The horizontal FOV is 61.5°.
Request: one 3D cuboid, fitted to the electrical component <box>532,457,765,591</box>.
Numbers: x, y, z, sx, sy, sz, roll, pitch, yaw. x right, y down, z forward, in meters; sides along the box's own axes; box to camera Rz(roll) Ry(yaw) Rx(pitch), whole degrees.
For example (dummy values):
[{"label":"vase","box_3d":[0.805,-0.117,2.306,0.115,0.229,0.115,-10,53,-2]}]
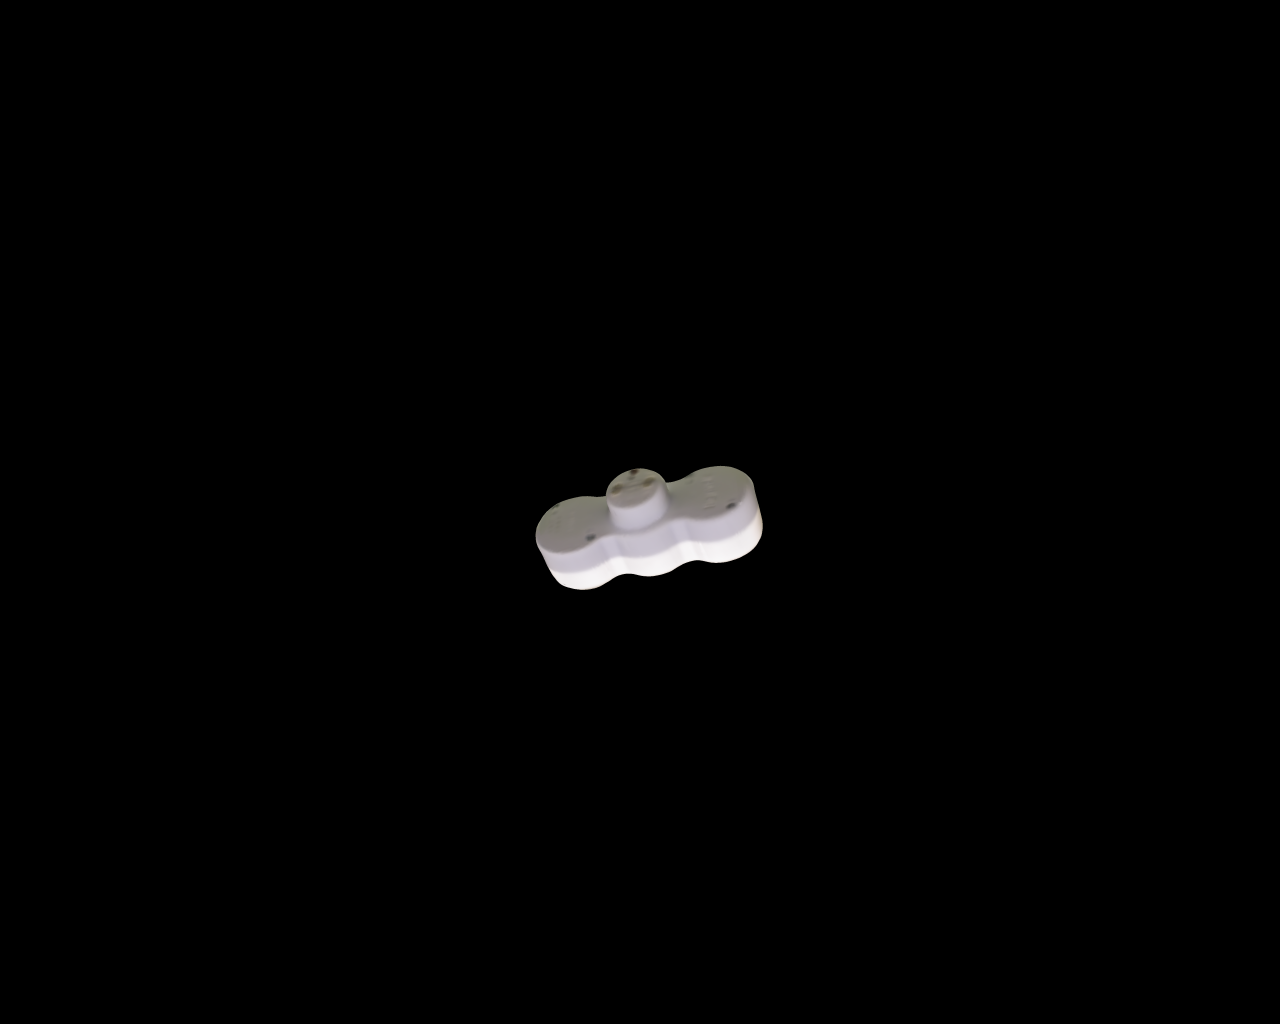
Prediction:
[{"label":"electrical component","box_3d":[0.001,-0.003,0.650,0.138,0.073,0.052,-12,40,10]}]
